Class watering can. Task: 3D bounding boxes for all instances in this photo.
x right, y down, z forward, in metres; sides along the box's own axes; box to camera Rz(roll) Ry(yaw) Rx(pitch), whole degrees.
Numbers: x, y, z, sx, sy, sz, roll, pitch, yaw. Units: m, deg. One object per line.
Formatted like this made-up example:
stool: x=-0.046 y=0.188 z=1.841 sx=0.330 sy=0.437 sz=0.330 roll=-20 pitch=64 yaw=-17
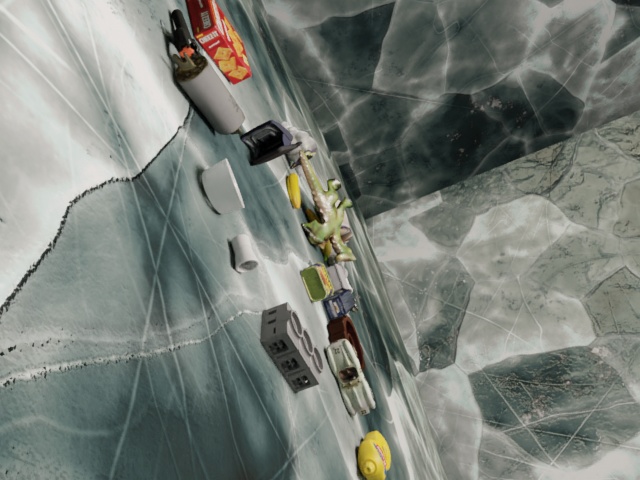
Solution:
watering can: x=0.042 y=-0.107 z=2.046 sx=0.342 sy=0.104 sz=0.228 roll=49 pitch=22 yaw=-64

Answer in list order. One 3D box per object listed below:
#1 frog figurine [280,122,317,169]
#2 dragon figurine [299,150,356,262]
frog figurine: x=-0.090 y=-0.360 z=1.882 sx=0.160 sy=0.124 sz=0.135 roll=60 pitch=-25 yaw=7
dragon figurine: x=0.005 y=-0.088 z=1.756 sx=0.405 sy=0.121 sz=0.248 roll=52 pitch=35 yaw=-23
